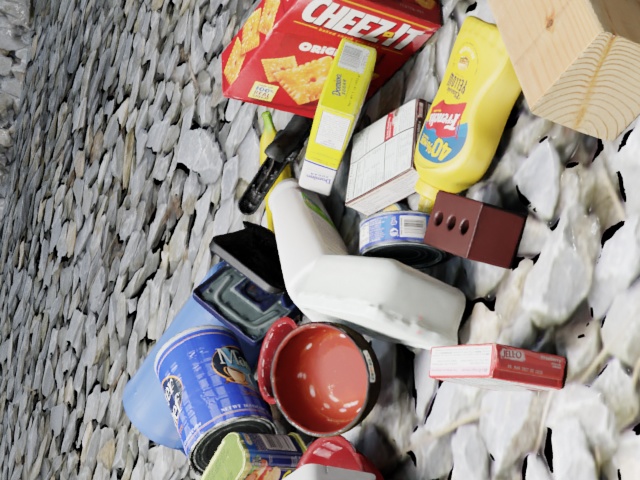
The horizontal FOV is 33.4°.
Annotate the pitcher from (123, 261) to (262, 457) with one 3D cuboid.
[{"bbox_3d":[-0.138,0.152,1.349,0.243,0.149,0.144,-56,0,30],"label":"pitcher"}]

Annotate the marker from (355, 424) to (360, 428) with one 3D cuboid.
[{"bbox_3d":[0.006,0.194,1.157,0.121,0.020,0.020,-16,64,60],"label":"marker"}]

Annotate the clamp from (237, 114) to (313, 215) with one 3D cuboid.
[{"bbox_3d":[-0.039,-0.115,1.276,0.171,0.039,0.120,-60,7,-33],"label":"clamp"}]

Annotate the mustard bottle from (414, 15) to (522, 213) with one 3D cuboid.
[{"bbox_3d":[0.135,-0.109,1.005,0.096,0.058,0.192,46,120,57],"label":"mustard bottle"}]

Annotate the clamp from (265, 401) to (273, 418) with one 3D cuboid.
[{"bbox_3d":[-0.037,0.292,1.171,0.165,0.036,0.210,5,88,55],"label":"clamp"}]

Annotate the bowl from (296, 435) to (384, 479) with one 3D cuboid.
[{"bbox_3d":[0.026,0.274,1.044,0.162,0.055,0.162,-36,47,52],"label":"bowl"}]

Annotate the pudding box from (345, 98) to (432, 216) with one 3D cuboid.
[{"bbox_3d":[0.076,-0.085,1.109,0.114,0.039,0.090,-28,48,49],"label":"pudding box"}]

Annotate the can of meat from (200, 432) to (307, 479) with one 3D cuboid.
[{"bbox_3d":[-0.071,0.250,1.124,0.102,0.083,0.057,-61,40,21],"label":"can of meat"}]

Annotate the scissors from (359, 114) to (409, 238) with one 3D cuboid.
[{"bbox_3d":[0.070,-0.060,1.155,0.096,0.016,0.202,-25,56,55],"label":"scissors"}]

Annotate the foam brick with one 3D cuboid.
[{"bbox_3d":[0.138,-0.010,0.961,0.078,0.051,0.053,22,98,63],"label":"foam brick"}]

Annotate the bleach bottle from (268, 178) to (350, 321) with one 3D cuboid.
[{"bbox_3d":[-0.008,0.001,1.207,0.068,0.102,0.251,-39,28,11],"label":"bleach bottle"}]

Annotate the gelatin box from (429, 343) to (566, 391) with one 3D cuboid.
[{"bbox_3d":[0.144,0.104,0.874,0.089,0.073,0.030,-16,64,60],"label":"gelatin box"}]

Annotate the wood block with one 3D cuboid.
[{"bbox_3d":[0.204,-0.193,0.877,0.091,0.090,0.206,-51,36,39],"label":"wood block"}]

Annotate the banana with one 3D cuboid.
[{"bbox_3d":[-0.057,-0.065,1.353,0.037,0.069,0.198,-17,61,14],"label":"banana"}]

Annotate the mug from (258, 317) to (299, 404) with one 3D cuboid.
[{"bbox_3d":[-0.016,0.143,1.154,0.117,0.081,0.093,-54,35,37],"label":"mug"}]

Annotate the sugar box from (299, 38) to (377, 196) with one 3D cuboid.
[{"bbox_3d":[0.017,-0.131,1.169,0.176,0.048,0.093,114,176,-63],"label":"sugar box"}]

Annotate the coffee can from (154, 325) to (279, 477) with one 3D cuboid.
[{"bbox_3d":[-0.117,0.179,1.190,0.103,0.102,0.140,-60,40,30],"label":"coffee can"}]

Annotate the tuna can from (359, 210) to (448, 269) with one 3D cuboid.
[{"bbox_3d":[0.081,0.001,1.030,0.086,0.086,0.034,-29,54,56],"label":"tuna can"}]

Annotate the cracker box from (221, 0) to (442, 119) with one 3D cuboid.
[{"bbox_3d":[0.007,-0.220,1.185,0.214,0.164,0.072,-40,46,50],"label":"cracker box"}]
